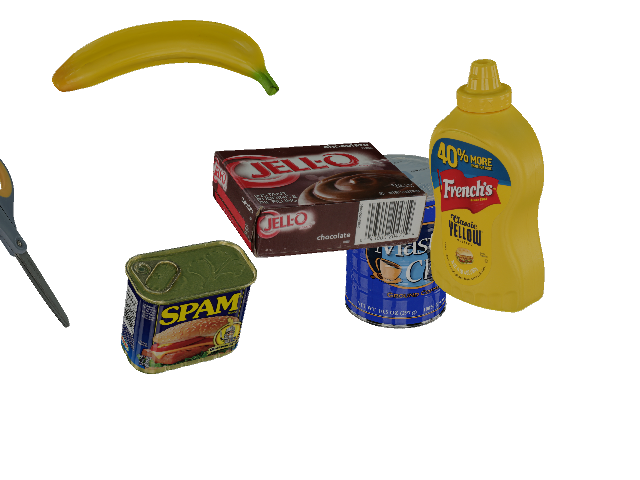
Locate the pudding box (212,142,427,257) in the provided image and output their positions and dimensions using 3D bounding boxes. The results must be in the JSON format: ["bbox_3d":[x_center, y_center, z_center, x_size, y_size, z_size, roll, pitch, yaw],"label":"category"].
[{"bbox_3d":[-0.003,-0.028,0.673,0.113,0.039,0.090,-4,28,-22],"label":"pudding box"}]

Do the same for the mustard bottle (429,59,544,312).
[{"bbox_3d":[0.127,-0.045,0.825,0.058,0.192,0.096,-23,30,-35],"label":"mustard bottle"}]

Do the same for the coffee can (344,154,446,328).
[{"bbox_3d":[0.076,0.000,1.040,0.103,0.140,0.103,0,27,0],"label":"coffee can"}]

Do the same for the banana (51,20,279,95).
[{"bbox_3d":[-0.136,-0.164,0.944,0.197,0.069,0.037,-1,-33,-4],"label":"banana"}]

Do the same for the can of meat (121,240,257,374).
[{"bbox_3d":[-0.109,0.055,0.862,0.101,0.084,0.057,-11,44,-29],"label":"can of meat"}]

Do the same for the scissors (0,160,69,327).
[{"bbox_3d":[-0.304,-0.012,1.073,0.016,0.201,0.096,-25,28,24],"label":"scissors"}]
